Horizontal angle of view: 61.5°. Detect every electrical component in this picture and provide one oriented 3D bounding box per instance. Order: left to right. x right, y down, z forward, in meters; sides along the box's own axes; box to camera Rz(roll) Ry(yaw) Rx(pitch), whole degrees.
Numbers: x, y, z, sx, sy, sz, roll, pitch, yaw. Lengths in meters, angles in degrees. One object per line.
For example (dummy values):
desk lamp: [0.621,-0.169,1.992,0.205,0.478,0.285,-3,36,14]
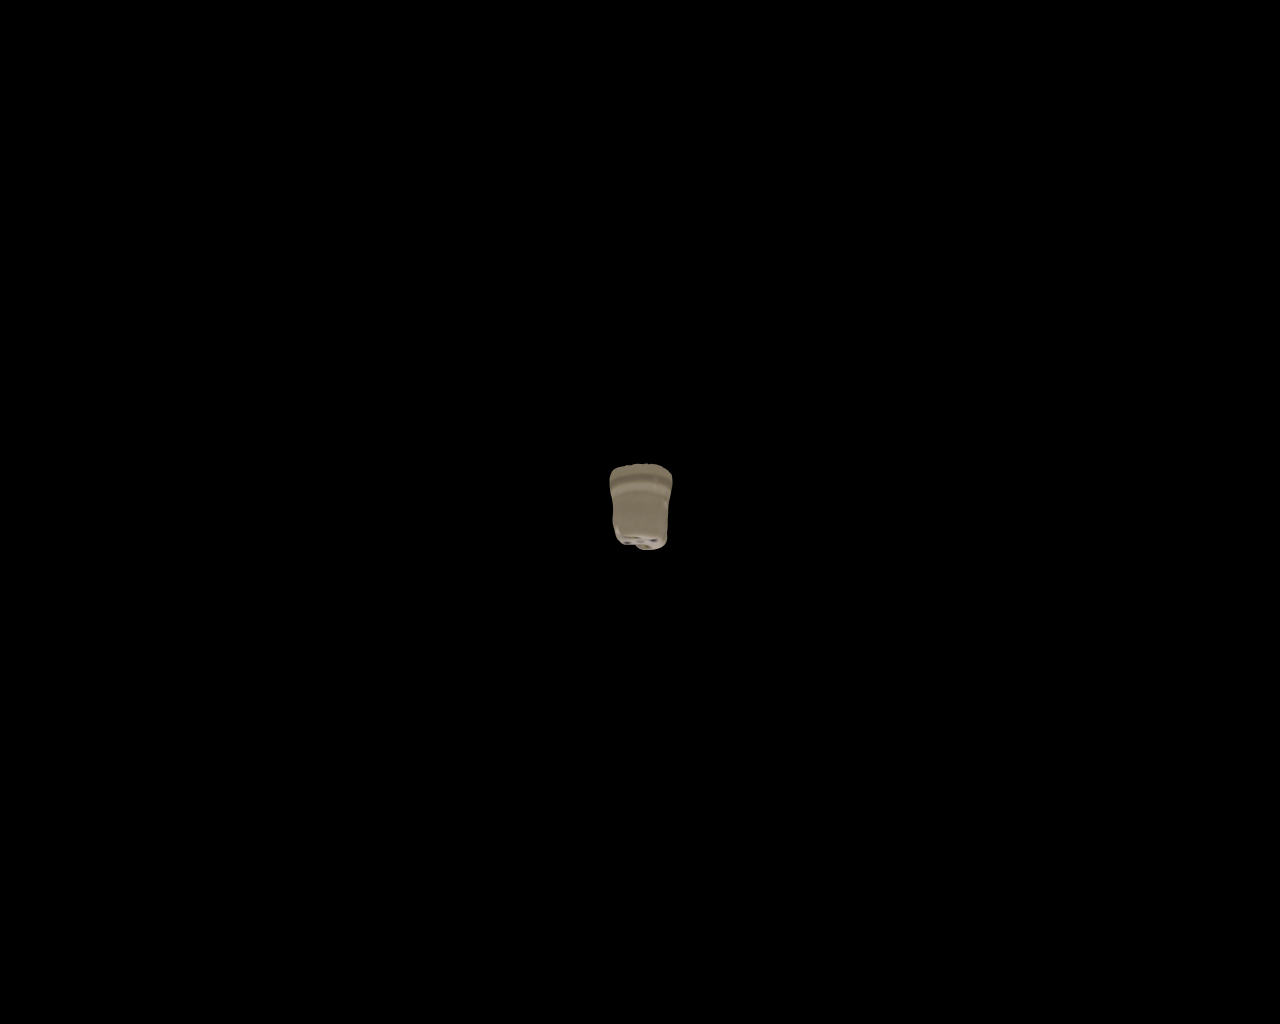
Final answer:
electrical component: [0.001,-0.003,0.650,0.040,0.046,0.040,0,-20,0]
